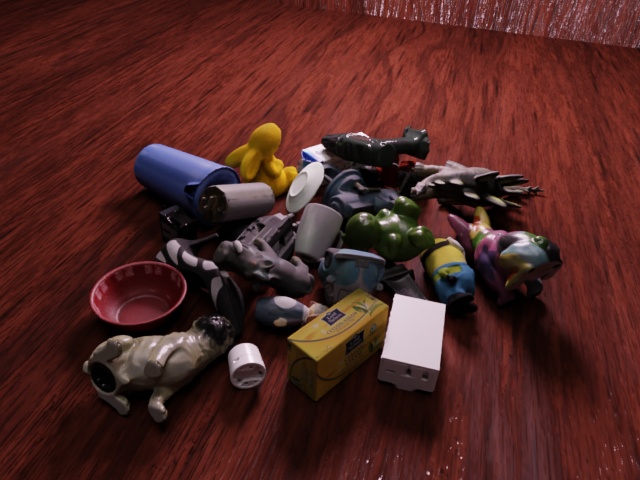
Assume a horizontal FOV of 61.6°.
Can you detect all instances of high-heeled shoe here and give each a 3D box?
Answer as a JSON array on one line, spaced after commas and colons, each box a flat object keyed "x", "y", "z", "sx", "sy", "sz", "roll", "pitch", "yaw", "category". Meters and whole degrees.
[{"x": -0.227, "y": 0.088, "z": 0.974, "sx": 0.145, "sy": 0.086, "sz": 0.249, "roll": -27, "pitch": 53, "yaw": 6, "category": "high-heeled shoe"}]

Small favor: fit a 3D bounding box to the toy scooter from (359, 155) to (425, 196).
[{"x": 0.200, "y": -0.177, "z": 1.355, "sx": 0.184, "sy": 0.075, "sz": 0.135, "roll": 17, "pitch": 37, "yaw": 25, "category": "toy scooter"}]

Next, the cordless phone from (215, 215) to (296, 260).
[{"x": -0.152, "y": 0.004, "z": 1.090, "sx": 0.184, "sy": 0.088, "sz": 0.146, "roll": 7, "pitch": 35, "yaw": 24, "category": "cordless phone"}]

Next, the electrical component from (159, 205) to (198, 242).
[{"x": -0.302, "y": -0.031, "z": 1.112, "sx": 0.119, "sy": 0.074, "sz": 0.048, "roll": 32, "pitch": 45, "yaw": 27, "category": "electrical component"}]

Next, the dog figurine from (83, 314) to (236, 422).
[{"x": -0.244, "y": 0.172, "z": 0.839, "sx": 0.172, "sy": 0.121, "sz": 0.190, "roll": 19, "pitch": 25, "yaw": 15, "category": "dog figurine"}]

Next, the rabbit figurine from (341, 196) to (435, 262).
[{"x": 0.108, "y": -0.016, "z": 1.045, "sx": 0.170, "sy": 0.159, "sz": 0.121, "roll": 9, "pitch": 58, "yaw": -41, "category": "rabbit figurine"}]

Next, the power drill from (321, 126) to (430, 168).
[{"x": 0.139, "y": -0.227, "z": 1.274, "sx": 0.207, "sy": 0.085, "sz": 0.232, "roll": -5, "pitch": 20, "yaw": -27, "category": "power drill"}]

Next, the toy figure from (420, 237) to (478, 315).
[{"x": 0.245, "y": 0.063, "z": 1.027, "sx": 0.089, "sy": 0.082, "sz": 0.180, "roll": 2, "pitch": 39, "yaw": -1, "category": "toy figure"}]

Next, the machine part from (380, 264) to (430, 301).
[{"x": 0.162, "y": 0.092, "z": 1.016, "sx": 0.084, "sy": 0.039, "sz": 0.139, "roll": -7, "pitch": 36, "yaw": -22, "category": "machine part"}]

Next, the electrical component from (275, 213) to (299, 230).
[{"x": -0.087, "y": -0.031, "z": 1.172, "sx": 0.094, "sy": 0.021, "sz": 0.063, "roll": -20, "pitch": 43, "yaw": -29, "category": "electrical component"}]

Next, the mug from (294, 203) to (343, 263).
[{"x": -0.002, "y": -0.003, "z": 1.093, "sx": 0.081, "sy": 0.109, "sz": 0.107, "roll": 2, "pitch": 61, "yaw": 47, "category": "mug"}]

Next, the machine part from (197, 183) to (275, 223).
[{"x": -0.172, "y": -0.080, "z": 1.134, "sx": 0.079, "sy": 0.079, "sz": 0.243, "roll": 23, "pitch": 19, "yaw": 24, "category": "machine part"}]

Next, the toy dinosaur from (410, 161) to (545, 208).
[{"x": 0.360, "y": -0.118, "z": 1.222, "sx": 0.199, "sy": 0.105, "sz": 0.471, "roll": 16, "pitch": 17, "yaw": 40, "category": "toy dinosaur"}]

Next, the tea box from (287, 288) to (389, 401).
[{"x": 0.030, "y": 0.163, "z": 0.858, "sx": 0.169, "sy": 0.098, "sz": 0.068, "roll": -30, "pitch": 48, "yaw": -35, "category": "tea box"}]

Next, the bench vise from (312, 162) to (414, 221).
[{"x": 0.074, "y": -0.116, "z": 1.225, "sx": 0.223, "sy": 0.128, "sz": 0.241, "roll": -23, "pitch": 48, "yaw": -35, "category": "bench vise"}]

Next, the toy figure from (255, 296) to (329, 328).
[{"x": -0.034, "y": 0.132, "z": 0.930, "sx": 0.155, "sy": 0.057, "sz": 0.064, "roll": 7, "pitch": 53, "yaw": 1, "category": "toy figure"}]

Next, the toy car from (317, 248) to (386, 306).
[{"x": 0.046, "y": 0.076, "z": 0.964, "sx": 0.109, "sy": 0.161, "sz": 0.103, "roll": 11, "pitch": 74, "yaw": -15, "category": "toy car"}]

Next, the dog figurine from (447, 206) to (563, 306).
[{"x": 0.342, "y": 0.007, "z": 1.039, "sx": 0.108, "sy": 0.191, "sz": 0.219, "roll": -18, "pitch": 57, "yaw": -17, "category": "dog figurine"}]

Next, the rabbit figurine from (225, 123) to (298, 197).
[{"x": -0.140, "y": -0.188, "z": 1.257, "sx": 0.162, "sy": 0.173, "sz": 0.122, "roll": -21, "pitch": 47, "yaw": -36, "category": "rabbit figurine"}]

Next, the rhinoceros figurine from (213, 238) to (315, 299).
[{"x": -0.100, "y": 0.054, "z": 0.950, "sx": 0.190, "sy": 0.073, "sz": 0.112, "roll": 26, "pitch": 17, "yaw": -28, "category": "rhinoceros figurine"}]
